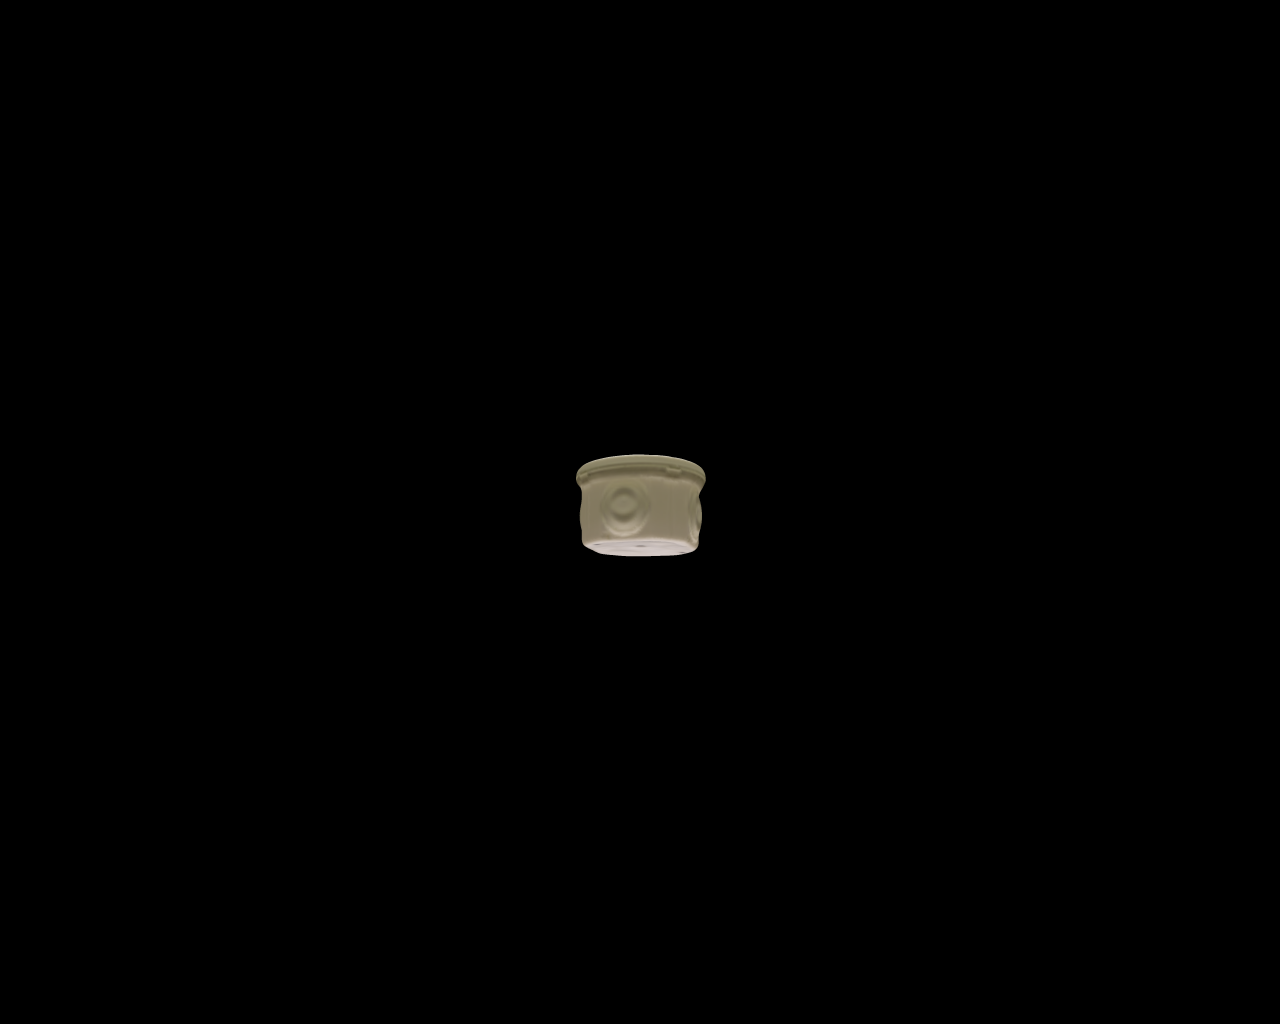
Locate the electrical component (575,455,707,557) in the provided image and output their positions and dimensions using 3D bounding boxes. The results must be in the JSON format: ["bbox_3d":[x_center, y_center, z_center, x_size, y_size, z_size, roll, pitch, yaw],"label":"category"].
[{"bbox_3d":[0.001,-0.003,0.650,0.080,0.051,0.080,0,-11,0],"label":"electrical component"}]
